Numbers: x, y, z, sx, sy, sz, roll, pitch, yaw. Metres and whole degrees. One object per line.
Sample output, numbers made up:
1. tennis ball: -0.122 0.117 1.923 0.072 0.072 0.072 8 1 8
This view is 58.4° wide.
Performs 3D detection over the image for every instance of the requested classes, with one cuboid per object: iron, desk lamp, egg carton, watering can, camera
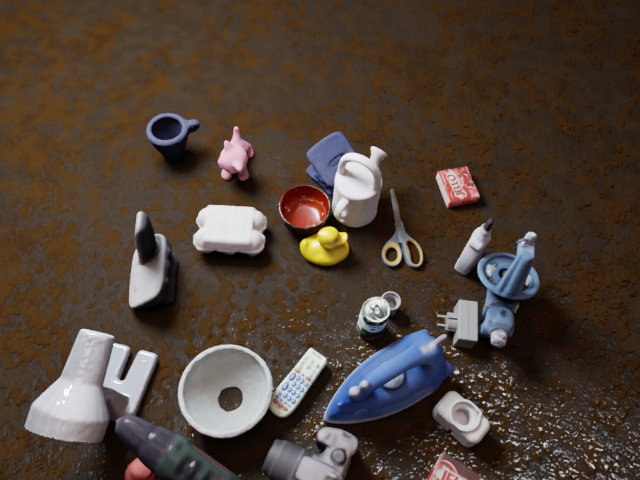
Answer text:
1. iron: 0.121 0.249 1.034 0.259 0.141 0.118 -27 66 -16
2. desk lamp: -0.382 0.249 0.972 0.118 0.213 0.203 13 62 5
3. egg carton: -0.188 -0.019 1.207 0.150 0.069 0.107 2 62 -1
4. watering can: 0.081 -0.123 1.203 0.101 0.194 0.173 10 62 3
5. camera: -0.020 0.381 0.980 0.136 0.101 0.143 22 63 10

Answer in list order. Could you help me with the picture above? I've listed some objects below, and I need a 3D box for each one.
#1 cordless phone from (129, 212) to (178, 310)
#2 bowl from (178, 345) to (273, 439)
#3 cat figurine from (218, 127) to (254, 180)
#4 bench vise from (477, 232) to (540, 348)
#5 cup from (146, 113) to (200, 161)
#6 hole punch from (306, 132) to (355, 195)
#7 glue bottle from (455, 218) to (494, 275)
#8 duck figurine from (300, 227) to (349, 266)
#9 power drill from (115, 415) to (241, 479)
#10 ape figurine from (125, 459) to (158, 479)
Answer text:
1. cordless phone: -0.338 0.041 1.103 0.094 0.185 0.147 -5 62 -5
2. bowl: -0.168 0.281 1.043 0.167 0.075 0.167 1 62 -2
3. cat figurine: -0.189 -0.191 1.273 0.067 0.118 0.128 4 61 0
4. bench vise: 0.369 0.094 1.084 0.121 0.220 0.207 -1 62 -3
5. cup: -0.326 -0.230 1.301 0.118 0.095 0.091 -20 64 -13
6. hole punch: 0.034 -0.174 1.288 0.109 0.091 0.101 -38 69 -20
7. glue bottle: 0.320 0.005 1.156 0.037 0.173 0.078 33 65 15
8. duck figurine: 0.011 0.004 1.193 0.104 0.086 0.077 -2 62 -3
9. power drill: -0.211 0.369 0.917 0.229 0.208 0.076 27 64 12
10. ape figurine: -0.295 0.395 0.966 0.076 0.092 0.078 19 63 8
